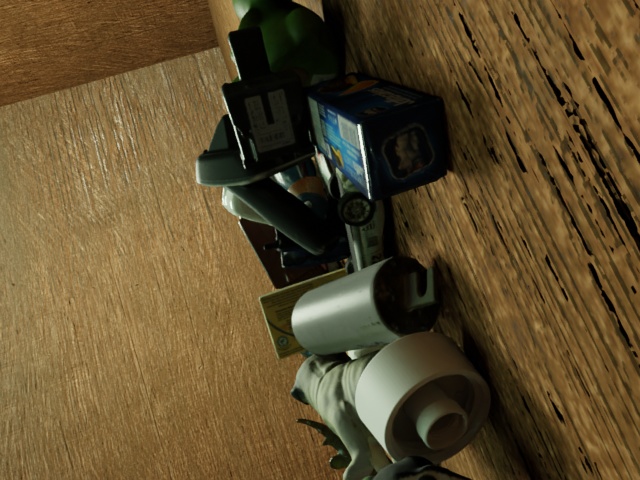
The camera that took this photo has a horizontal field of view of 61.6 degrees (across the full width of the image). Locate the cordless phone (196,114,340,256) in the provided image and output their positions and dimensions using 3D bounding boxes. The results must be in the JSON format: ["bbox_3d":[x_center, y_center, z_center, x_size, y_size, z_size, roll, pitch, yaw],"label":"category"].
[{"bbox_3d":[-0.035,-0.065,0.621,0.184,0.146,0.088,40,122,10],"label":"cordless phone"}]

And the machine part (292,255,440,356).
[{"bbox_3d":[0.039,0.072,0.545,0.243,0.079,0.079,-28,79,57],"label":"machine part"}]

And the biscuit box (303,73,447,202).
[{"bbox_3d":[0.036,-0.096,0.449,0.203,0.063,0.059,-122,16,-64],"label":"biscuit box"}]

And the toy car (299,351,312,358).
[{"bbox_3d":[0.031,0.135,0.912,0.103,0.161,0.109,-5,102,38],"label":"toy car"}]

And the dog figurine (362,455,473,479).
[{"bbox_3d":[0.111,0.272,0.456,0.192,0.108,0.219,28,157,16],"label":"dog figurine"}]

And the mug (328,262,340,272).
[{"bbox_3d":[0.002,0.090,1.087,0.080,0.110,0.107,68,-166,-60],"label":"mug"}]

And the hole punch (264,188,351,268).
[{"bbox_3d":[-0.002,-0.002,0.752,0.116,0.142,0.092,-95,-5,-50],"label":"hole punch"}]

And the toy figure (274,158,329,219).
[{"bbox_3d":[-0.025,-0.074,0.716,0.155,0.058,0.064,65,-178,33],"label":"toy figure"}]

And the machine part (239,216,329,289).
[{"bbox_3d":[-0.063,-0.001,0.983,0.201,0.087,0.201,62,-175,-1],"label":"machine part"}]

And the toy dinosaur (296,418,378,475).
[{"bbox_3d":[0.110,0.449,0.727,0.105,0.199,0.471,106,143,-73],"label":"toy dinosaur"}]

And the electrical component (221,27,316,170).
[{"bbox_3d":[-0.052,-0.133,0.500,0.048,0.075,0.119,-118,17,-60],"label":"electrical component"}]

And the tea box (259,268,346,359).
[{"bbox_3d":[0.001,0.104,0.811,0.068,0.170,0.098,141,112,-83],"label":"tea box"}]

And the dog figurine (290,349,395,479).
[{"bbox_3d":[0.050,0.148,0.590,0.121,0.172,0.191,32,-173,-34],"label":"dog figurine"}]

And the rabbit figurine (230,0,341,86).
[{"bbox_3d":[-0.057,-0.238,0.580,0.159,0.121,0.170,98,151,-61],"label":"rabbit figurine"}]

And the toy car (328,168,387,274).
[{"bbox_3d":[0.052,-0.002,0.612,0.074,0.056,0.201,-107,3,-59],"label":"toy car"}]
